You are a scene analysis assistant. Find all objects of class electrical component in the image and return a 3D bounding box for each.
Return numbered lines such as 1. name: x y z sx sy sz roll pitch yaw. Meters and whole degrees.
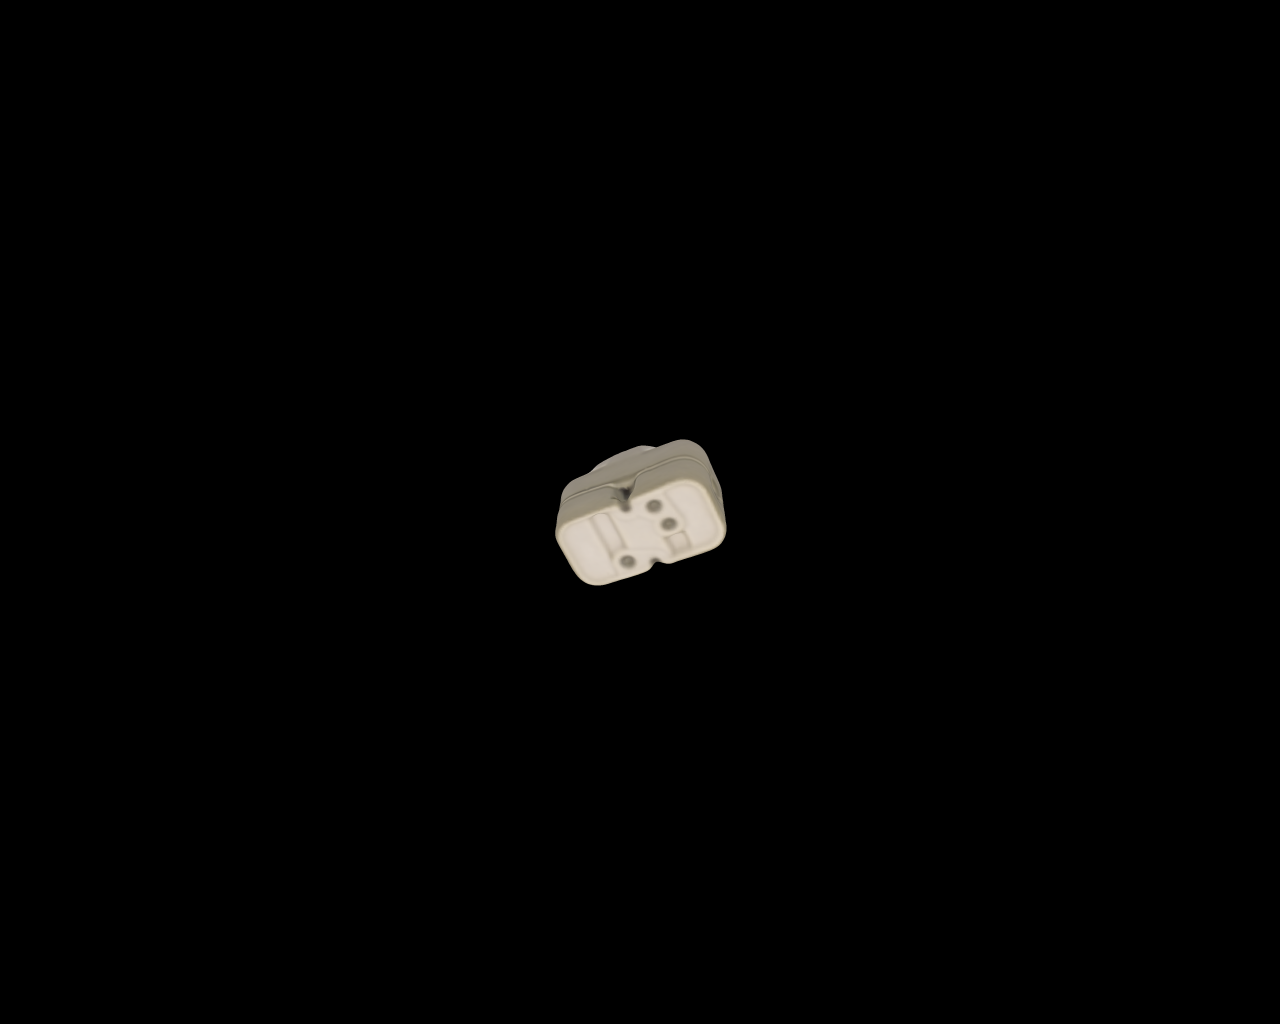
1. electrical component: 0.001 -0.003 0.650 0.095 0.053 0.059 -20 31 13
